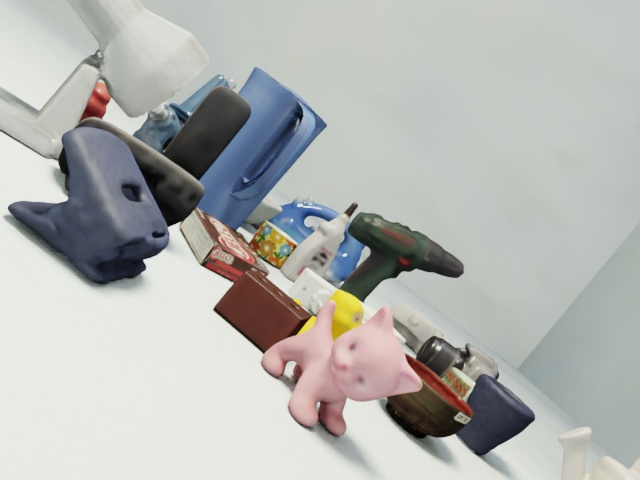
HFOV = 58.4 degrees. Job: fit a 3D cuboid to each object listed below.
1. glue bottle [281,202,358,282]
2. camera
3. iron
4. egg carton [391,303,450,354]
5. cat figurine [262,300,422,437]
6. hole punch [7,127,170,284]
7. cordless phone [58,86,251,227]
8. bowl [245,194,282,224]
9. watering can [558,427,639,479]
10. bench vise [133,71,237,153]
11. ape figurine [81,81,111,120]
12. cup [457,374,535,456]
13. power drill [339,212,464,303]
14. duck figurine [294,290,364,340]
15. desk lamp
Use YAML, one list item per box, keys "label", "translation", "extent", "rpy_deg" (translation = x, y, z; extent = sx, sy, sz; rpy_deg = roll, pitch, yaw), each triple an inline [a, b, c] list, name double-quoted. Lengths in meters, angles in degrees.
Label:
- label: "glue bottle"
  translation: [0.009, 0.004, 0.991]
  extent: [0.037, 0.173, 0.078]
  rpy_deg: [42, 6, 40]
- label: "camera"
  translation: [0.254, 0.232, 1.075]
  extent: [0.137, 0.100, 0.143]
  rpy_deg: [38, 5, 2]
- label: "iron"
  translation: [-0.008, -0.016, 1.242]
  extent: [0.259, 0.141, 0.118]
  rpy_deg: [37, 5, -13]
- label: "egg carton"
  translation: [0.213, 0.201, 1.256]
  extent: [0.150, 0.069, 0.108]
  rpy_deg: [41, 6, 37]
- label: "cat figurine"
  translation: [0.023, 0.102, 0.497]
  extent: [0.067, 0.117, 0.127]
  rpy_deg: [34, 6, -39]
- label: "hole punch"
  translation: [-0.169, -0.028, 0.467]
  extent: [0.101, 0.091, 0.109]
  rpy_deg: [38, 5, 1]
- label: "cordless phone"
  translation: [-0.173, -0.107, 0.616]
  extent: [0.148, 0.185, 0.094]
  rpy_deg: [35, 6, -34]
- label: "bowl"
  translation: [-0.161, -0.082, 1.138]
  extent: [0.167, 0.074, 0.167]
  rpy_deg: [38, 5, -3]
- label: "watering can"
  translation: [0.357, 0.296, 0.666]
  extent: [0.173, 0.194, 0.101]
  rpy_deg: [38, 5, -2]
- label: "bench vise"
  translation: [-0.244, -0.236, 1.109]
  extent: [0.121, 0.219, 0.207]
  rpy_deg: [37, 5, -6]
- label: "ape figurine"
  translation: [-0.309, -0.167, 0.747]
  extent: [0.078, 0.092, 0.076]
  rpy_deg: [35, 5, -32]
- label: "cup"
  translation: [0.244, 0.256, 0.811]
  extent: [0.118, 0.095, 0.091]
  rpy_deg: [33, 7, -45]
- label: "power drill"
  translation: [0.127, 0.064, 1.082]
  extent: [0.230, 0.208, 0.075]
  rpy_deg: [37, 5, -7]
- label: "duck figurine"
  translation: [0.009, 0.095, 0.649]
  extent: [0.104, 0.086, 0.077]
  rpy_deg: [38, 5, 0]
- label: "desk lamp"
  translation: [-0.262, -0.197, 0.644]
  extent: [0.204, 0.213, 0.117]
  rpy_deg: [35, 5, -31]
